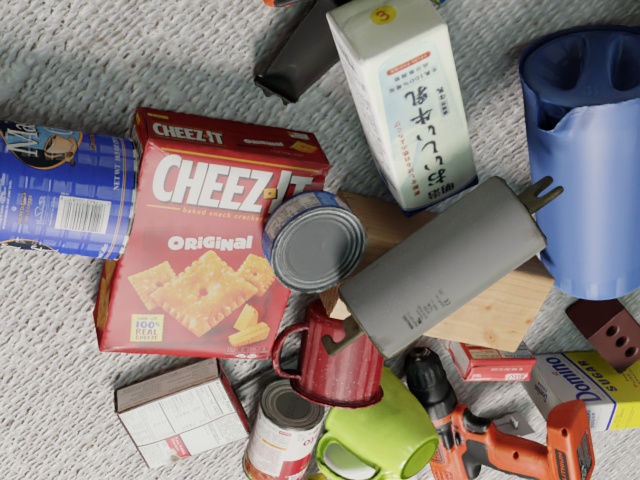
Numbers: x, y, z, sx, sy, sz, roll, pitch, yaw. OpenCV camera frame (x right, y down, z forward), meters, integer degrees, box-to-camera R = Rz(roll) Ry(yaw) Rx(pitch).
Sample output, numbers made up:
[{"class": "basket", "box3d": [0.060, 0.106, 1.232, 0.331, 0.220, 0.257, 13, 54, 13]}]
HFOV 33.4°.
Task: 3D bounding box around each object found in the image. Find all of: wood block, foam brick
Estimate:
[{"class": "wood block", "box3d": [0.104, 0.031, 1.015, 0.205, 0.091, 0.090, 13, 117, -24]}, {"class": "foam brick", "box3d": [0.312, 0.095, 1.147, 0.053, 0.051, 0.078, -41, 125, 11]}]

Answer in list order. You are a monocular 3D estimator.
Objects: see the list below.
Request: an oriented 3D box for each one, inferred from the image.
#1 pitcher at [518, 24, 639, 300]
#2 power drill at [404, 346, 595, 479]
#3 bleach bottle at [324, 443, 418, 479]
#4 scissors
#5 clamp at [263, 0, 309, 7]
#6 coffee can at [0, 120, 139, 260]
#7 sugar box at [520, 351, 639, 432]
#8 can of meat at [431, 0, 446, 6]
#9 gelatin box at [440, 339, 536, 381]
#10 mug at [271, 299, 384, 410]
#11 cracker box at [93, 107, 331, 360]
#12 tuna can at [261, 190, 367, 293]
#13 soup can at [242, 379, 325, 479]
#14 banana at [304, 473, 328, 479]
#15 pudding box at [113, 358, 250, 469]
[{"class": "pitcher", "box3d": [0.262, -0.070, 0.985, 0.149, 0.145, 0.243, -9, 129, 3]}, {"class": "power drill", "box3d": [0.183, 0.193, 1.111, 0.188, 0.057, 0.184, 4, 127, 34]}, {"class": "bleach bottle", "box3d": [0.060, 0.315, 1.209, 0.102, 0.068, 0.251, -10, 127, -9]}, {"class": "scissors", "box3d": [0.009, 0.124, 1.092, 0.202, 0.016, 0.096, -40, 123, 10]}, {"class": "clamp", "box3d": [0.019, -0.241, 0.808, 0.039, 0.120, 0.172, -18, 143, -54]}, {"class": "coffee can", "box3d": [-0.226, -0.041, 0.855, 0.140, 0.103, 0.103, 7, 120, -22]}, {"class": "sugar box", "box3d": [0.320, 0.162, 1.169, 0.176, 0.093, 0.048, 0, 122, -18]}, {"class": "can of meat", "box3d": [0.092, -0.249, 0.847, 0.084, 0.057, 0.102, -42, 124, 15]}, {"class": "gelatin box", "box3d": [0.167, 0.108, 1.086, 0.073, 0.089, 0.030, 2, 121, -19]}, {"class": "mug", "box3d": [0.010, 0.105, 1.018, 0.117, 0.093, 0.081, 3, 108, -18]}, {"class": "cracker box", "box3d": [-0.100, 0.003, 0.943, 0.164, 0.072, 0.214, 6, 120, -22]}, {"class": "tuna can", "box3d": [-0.006, 0.001, 0.910, 0.086, 0.034, 0.086, -11, 125, -17]}, {"class": "soup can", "box3d": [-0.038, 0.199, 1.086, 0.068, 0.068, 0.102, 1, 131, -18]}, {"class": "banana", "box3d": [-0.045, 0.305, 1.172, 0.069, 0.037, 0.198, 8, 134, -43]}, {"class": "pudding box", "box3d": [-0.136, 0.172, 1.060, 0.113, 0.039, 0.090, -20, 125, 1]}]
